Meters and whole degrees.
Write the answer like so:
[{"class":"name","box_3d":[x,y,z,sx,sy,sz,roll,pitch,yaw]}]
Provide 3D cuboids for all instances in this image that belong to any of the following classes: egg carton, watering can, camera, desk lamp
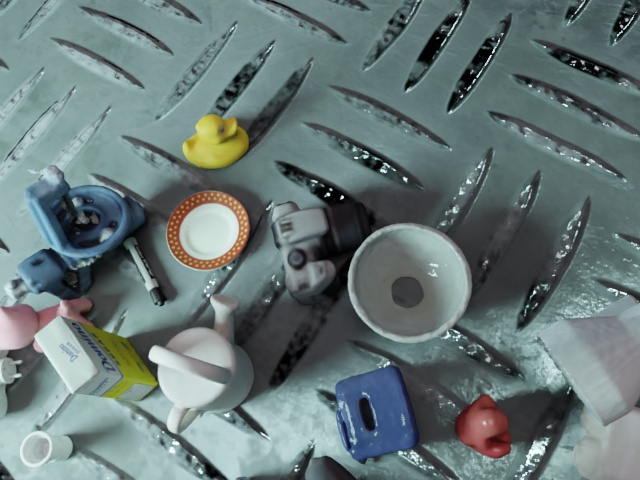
[{"class":"egg carton","box_3d":[0.394,0.263,0.708,0.150,0.069,0.107,17,73,11]},{"class":"watering can","box_3d":[-0.151,0.155,0.727,0.101,0.194,0.173,-2,70,5]},{"class":"camera","box_3d":[0.007,0.003,0.816,0.137,0.101,0.143,-15,70,0]},{"class":"desk lamp","box_3d":[0.354,0.126,0.682,0.203,0.214,0.118,-30,71,-6]}]

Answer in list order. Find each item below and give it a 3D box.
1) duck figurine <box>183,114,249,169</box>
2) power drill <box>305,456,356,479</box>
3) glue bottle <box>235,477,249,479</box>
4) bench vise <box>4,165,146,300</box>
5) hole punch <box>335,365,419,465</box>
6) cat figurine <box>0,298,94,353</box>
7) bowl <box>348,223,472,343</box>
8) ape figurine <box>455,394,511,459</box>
[{"class":"duck figurine","box_3d":[-0.169,-0.162,0.898,0.104,0.086,0.077,-17,70,-1]},{"class":"power drill","box_3d":[0.068,0.338,0.636,0.076,0.208,0.229,-39,72,-8]},{"class":"glue bottle","box_3d":[-0.093,0.321,0.675,0.078,0.173,0.037,42,79,17]},{"class":"bench vise","box_3d":[-0.349,-0.002,0.786,0.121,0.220,0.207,23,74,13]},{"class":"hole punch","box_3d":[0.071,0.226,0.737,0.101,0.091,0.108,-15,70,0]},{"class":"cat figurine","box_3d":[-0.400,0.115,0.804,0.128,0.118,0.067,-21,70,-2]},{"class":"bowl","box_3d":[0.123,0.066,0.798,0.167,0.075,0.167,-2,71,5]},{"class":"ape figurine","box_3d":[0.211,0.234,0.722,0.076,0.092,0.078,4,71,7]}]
